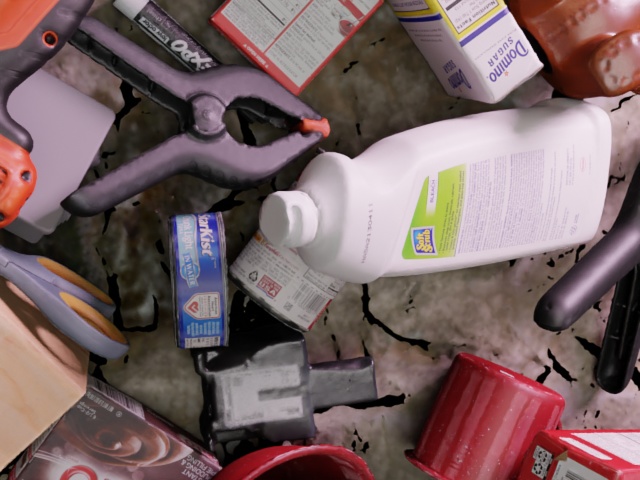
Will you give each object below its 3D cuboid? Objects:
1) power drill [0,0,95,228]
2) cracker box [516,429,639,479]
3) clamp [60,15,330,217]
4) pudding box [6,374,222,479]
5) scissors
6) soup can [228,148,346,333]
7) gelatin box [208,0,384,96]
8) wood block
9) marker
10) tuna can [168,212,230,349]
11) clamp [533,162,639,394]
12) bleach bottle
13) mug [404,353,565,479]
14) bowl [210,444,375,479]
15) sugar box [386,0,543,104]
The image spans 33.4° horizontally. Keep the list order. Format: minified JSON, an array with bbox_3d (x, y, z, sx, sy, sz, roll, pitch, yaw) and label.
[{"bbox_3d":[-0.200,-0.125,0.570,0.184,0.057,0.187,34,85,-14],"label":"power drill"},{"bbox_3d":[0.201,0.214,0.726,0.213,0.072,0.164,10,101,-45],"label":"cracker box"},{"bbox_3d":[-0.080,-0.080,0.647,0.171,0.039,0.120,-7,87,-27],"label":"clamp"},{"bbox_3d":[-0.136,0.154,0.710,0.113,0.039,0.090,36,92,-16],"label":"pudding box"},{"bbox_3d":[-0.180,0.020,0.612,0.016,0.096,0.201,-50,145,4],"label":"scissors"},{"bbox_3d":[-0.005,0.001,0.691,0.068,0.068,0.102,36,93,-15],"label":"soup can"},{"bbox_3d":[-0.015,-0.147,0.681,0.073,0.030,0.089,42,91,-14],"label":"gelatin box"},{"bbox_3d":[-0.244,0.037,0.640,0.090,0.091,0.206,-42,106,0],"label":"wood block"},{"bbox_3d":[-0.079,-0.116,0.680,0.121,0.020,0.020,40,91,-15],"label":"marker"},{"bbox_3d":[-0.077,0.025,0.673,0.033,0.086,0.086,-3,101,-9],"label":"tuna can"},{"bbox_3d":[0.224,0.004,0.735,0.210,0.036,0.164,-56,144,-12],"label":"clamp"},{"bbox_3d":[0.073,-0.032,0.646,0.250,0.068,0.102,-8,106,-38],"label":"bleach bottle"},{"bbox_3d":[0.125,0.133,0.736,0.117,0.093,0.081,23,91,-31],"label":"mug"},{"bbox_3d":[-0.039,0.197,0.711,0.161,0.055,0.162,-18,120,-33],"label":"bowl"},{"bbox_3d":[0.062,-0.169,0.659,0.048,0.093,0.176,-39,106,-2],"label":"sugar box"}]
